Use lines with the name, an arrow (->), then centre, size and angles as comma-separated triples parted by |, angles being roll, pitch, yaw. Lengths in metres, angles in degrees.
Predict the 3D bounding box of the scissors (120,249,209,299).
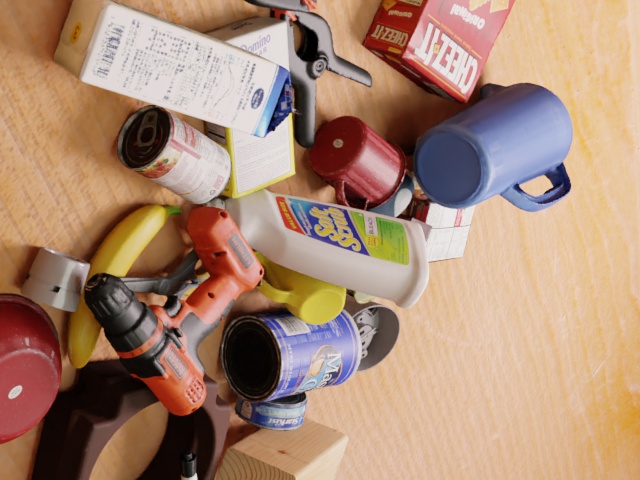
scissors -> -0.157, 0.032, 1.121 | 0.096, 0.016, 0.201 | -66, 154, -10

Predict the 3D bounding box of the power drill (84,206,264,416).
power drill -> -0.143, 0.055, 1.075 | 0.187, 0.057, 0.184 | -58, 134, -35

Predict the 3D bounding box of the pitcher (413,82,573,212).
pitcher -> 0.227, -0.111, 1.370 | 0.242, 0.149, 0.145 | -27, 124, -52

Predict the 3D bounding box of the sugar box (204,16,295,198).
sugar box -> -0.076, -0.140, 1.129 | 0.093, 0.048, 0.176 | -26, 124, -37

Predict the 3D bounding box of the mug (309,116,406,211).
mug -> 0.039, -0.082, 1.247 | 0.081, 0.093, 0.117 | 34, 58, -46

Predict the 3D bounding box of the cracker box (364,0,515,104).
cracker box -> 0.163, -0.294, 1.297 | 0.164, 0.072, 0.214 | 23, 92, -51

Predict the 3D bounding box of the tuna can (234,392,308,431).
tuna can -> -0.059, 0.198, 1.293 | 0.085, 0.086, 0.034 | -3, 110, -48

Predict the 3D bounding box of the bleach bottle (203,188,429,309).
bleach bottle -> -0.008, 0.001, 1.177 | 0.250, 0.102, 0.068 | 13, 136, -17

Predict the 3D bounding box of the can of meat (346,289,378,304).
can of meat -> 0.037, 0.015, 1.306 | 0.057, 0.084, 0.102 | -14, 119, -44

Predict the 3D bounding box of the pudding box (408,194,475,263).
pudding box -> 0.162, -0.017, 1.469 | 0.113, 0.039, 0.090 | -5, 113, -45

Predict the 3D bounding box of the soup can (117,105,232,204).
soup can -> -0.143, -0.083, 1.063 | 0.102, 0.069, 0.068 | 31, 85, -52

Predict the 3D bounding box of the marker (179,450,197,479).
marker -> -0.141, 0.279, 1.159 | 0.020, 0.020, 0.121 | -25, 127, -39

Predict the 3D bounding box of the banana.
banana -> -0.207, 0.037, 1.078 | 0.197, 0.037, 0.069 | -57, 139, -10

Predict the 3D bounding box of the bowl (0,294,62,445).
bowl -> -0.302, 0.135, 1.009 | 0.161, 0.055, 0.162 | -25, 126, -39

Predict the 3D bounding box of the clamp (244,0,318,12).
clamp -> -0.066, -0.306, 1.046 | 0.209, 0.036, 0.164 | 36, 81, -41

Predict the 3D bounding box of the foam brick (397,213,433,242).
foam brick -> 0.100, 0.004, 1.398 | 0.052, 0.051, 0.078 | 19, 94, -51

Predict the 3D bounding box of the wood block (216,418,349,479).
wood block -> -0.046, 0.282, 1.289 | 0.205, 0.091, 0.090 | -7, 117, -72

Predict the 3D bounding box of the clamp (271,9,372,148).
clamp -> -0.002, -0.198, 1.186 | 0.120, 0.039, 0.171 | -44, 137, -26

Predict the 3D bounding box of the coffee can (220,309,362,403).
coffee can -> -0.034, 0.133, 1.273 | 0.140, 0.103, 0.103 | -4, 112, -47
